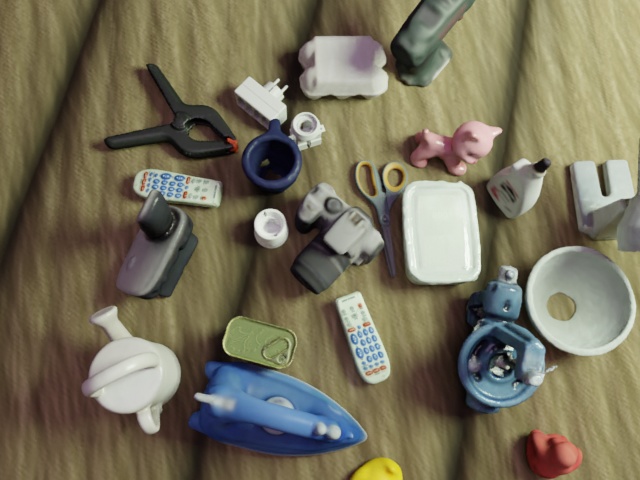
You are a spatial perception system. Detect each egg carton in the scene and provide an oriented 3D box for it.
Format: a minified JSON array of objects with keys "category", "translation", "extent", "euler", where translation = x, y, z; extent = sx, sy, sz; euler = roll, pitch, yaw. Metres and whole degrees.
[{"category":"egg carton","translation":[0.039,-0.289,0.969],"extent":[0.150,0.069,0.107],"euler":[-3,76,-3]}]

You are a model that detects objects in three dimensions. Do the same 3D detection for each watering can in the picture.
[{"category":"watering can","translation":[-0.261,0.176,0.772],"extent":[0.173,0.194,0.101],"euler":[42,78,8]}]

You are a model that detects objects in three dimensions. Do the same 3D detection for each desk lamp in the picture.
[{"category":"desk lamp","translation":[0.476,-0.059,0.858],"extent":[0.118,0.213,0.203],"euler":[-3,76,-3]}]

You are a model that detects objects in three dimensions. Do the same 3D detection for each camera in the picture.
[{"category":"camera","translation":[0.008,0.003,0.877],"extent":[0.143,0.101,0.137],"euler":[42,78,8]}]

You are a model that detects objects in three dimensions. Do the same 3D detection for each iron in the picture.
[{"category":"iron","translation":[-0.052,0.244,0.792],"extent":[0.258,0.141,0.119],"euler":[14,75,1]}]

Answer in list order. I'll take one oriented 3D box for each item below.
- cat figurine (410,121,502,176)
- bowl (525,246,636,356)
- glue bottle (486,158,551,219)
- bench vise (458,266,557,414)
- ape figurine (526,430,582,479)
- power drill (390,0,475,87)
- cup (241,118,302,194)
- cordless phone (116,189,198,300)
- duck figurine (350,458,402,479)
[{"category":"cat figurine","translation":[0.219,-0.157,0.919],"extent":[0.128,0.118,0.067],"euler":[10,75,0]},{"category":"bowl","translation":[0.387,0.097,0.885],"extent":[0.167,0.075,0.167],"euler":[1,76,-3]},{"category":"glue bottle","translation":[0.312,-0.090,0.878],"extent":[0.037,0.173,0.078],"euler":[-35,79,-10]},{"category":"bench vise","translation":[0.249,0.135,0.794],"extent":[0.121,0.220,0.207],"euler":[-7,76,-4]},{"category":"ape figurine","translation":[0.339,0.306,0.821],"extent":[0.077,0.092,0.076],"euler":[44,78,8]},{"category":"power drill","translation":[0.191,-0.349,0.920],"extent":[0.075,0.208,0.230],"euler":[37,77,7]},{"category":"cup","translation":[-0.074,-0.123,0.908],"extent":[0.091,0.095,0.118],"euler":[2,76,-2]},{"category":"cordless phone","translation":[-0.249,0.006,0.820],"extent":[0.094,0.185,0.148],"euler":[19,76,3]},{"category":"duck figurine","translation":[0.078,0.358,0.798],"extent":[0.077,0.086,0.105],"euler":[34,77,6]}]
